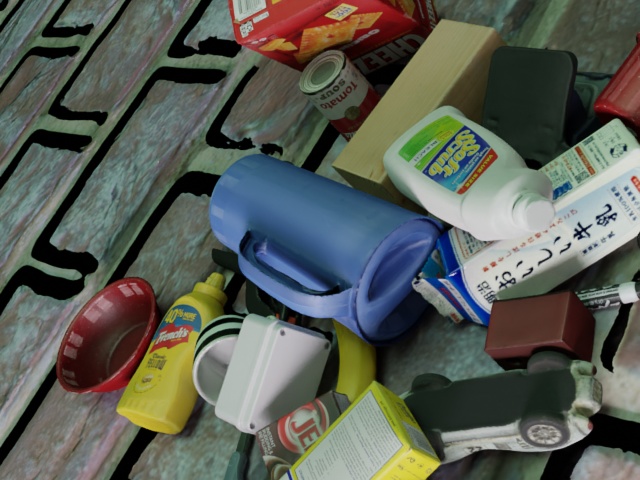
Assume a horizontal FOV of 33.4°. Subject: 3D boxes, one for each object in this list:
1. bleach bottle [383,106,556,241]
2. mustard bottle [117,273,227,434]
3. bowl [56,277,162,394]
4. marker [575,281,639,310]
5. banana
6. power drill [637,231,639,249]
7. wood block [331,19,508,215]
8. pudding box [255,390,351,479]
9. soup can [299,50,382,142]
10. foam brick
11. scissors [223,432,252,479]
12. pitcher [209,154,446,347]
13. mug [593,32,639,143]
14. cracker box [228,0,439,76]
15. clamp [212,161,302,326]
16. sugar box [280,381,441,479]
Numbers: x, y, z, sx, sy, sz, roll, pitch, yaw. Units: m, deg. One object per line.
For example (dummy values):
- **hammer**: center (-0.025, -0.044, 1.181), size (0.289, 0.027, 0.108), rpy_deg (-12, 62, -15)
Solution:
- **bleach bottle**: center (0.145, -0.057, 0.966), size (0.102, 0.068, 0.251), rpy_deg (-37, 23, -5)
- **mustard bottle**: center (-0.154, 0.123, 1.215), size (0.096, 0.058, 0.191), rpy_deg (-2, 55, 48)
- **bowl**: center (-0.244, 0.126, 1.299), size (0.162, 0.055, 0.162), rpy_deg (-25, 42, 25)
- **marker**: center (0.246, 0.050, 0.929), size (0.121, 0.020, 0.020), rpy_deg (-15, 47, 35)
- **banana**: center (0.026, 0.129, 1.053), size (0.070, 0.037, 0.197), rpy_deg (-17, 47, 32)
- **power drill**: center (0.362, -0.040, 0.844), size (0.185, 0.057, 0.187), rpy_deg (23, 87, 44)
- **wood block**: center (0.122, -0.126, 1.148), size (0.206, 0.090, 0.091), rpy_deg (-54, 38, -8)
- **pudding box**: center (0.001, 0.207, 0.976), size (0.090, 0.039, 0.113), rpy_deg (-32, 65, 19)
- **soup can**: center (0.031, -0.168, 1.262), size (0.069, 0.102, 0.068), rpy_deg (-26, 42, 25)
- **foam brick**: center (0.192, 0.082, 0.926), size (0.078, 0.053, 0.051), rpy_deg (-13, 49, 38)
- **scissors**: center (-0.075, 0.231, 1.068), size (0.096, 0.016, 0.201), rpy_deg (-10, 48, 53)
- **pitcher**: center (-0.007, 0.001, 1.067), size (0.243, 0.149, 0.145), rpy_deg (27, 82, 39)
- **mug**: center (0.305, -0.133, 0.991), size (0.081, 0.093, 0.117), rpy_deg (-53, 7, -1)
- **cracker box**: center (0.022, -0.259, 1.261), size (0.164, 0.213, 0.072), rpy_deg (-20, 72, 31)
- **clamp**: center (-0.064, 0.032, 1.216), size (0.165, 0.036, 0.210), rpy_deg (-46, 40, 33)
- **sugar box**: center (0.014, 0.214, 0.900), size (0.176, 0.048, 0.093), rpy_deg (-49, 31, 11)
